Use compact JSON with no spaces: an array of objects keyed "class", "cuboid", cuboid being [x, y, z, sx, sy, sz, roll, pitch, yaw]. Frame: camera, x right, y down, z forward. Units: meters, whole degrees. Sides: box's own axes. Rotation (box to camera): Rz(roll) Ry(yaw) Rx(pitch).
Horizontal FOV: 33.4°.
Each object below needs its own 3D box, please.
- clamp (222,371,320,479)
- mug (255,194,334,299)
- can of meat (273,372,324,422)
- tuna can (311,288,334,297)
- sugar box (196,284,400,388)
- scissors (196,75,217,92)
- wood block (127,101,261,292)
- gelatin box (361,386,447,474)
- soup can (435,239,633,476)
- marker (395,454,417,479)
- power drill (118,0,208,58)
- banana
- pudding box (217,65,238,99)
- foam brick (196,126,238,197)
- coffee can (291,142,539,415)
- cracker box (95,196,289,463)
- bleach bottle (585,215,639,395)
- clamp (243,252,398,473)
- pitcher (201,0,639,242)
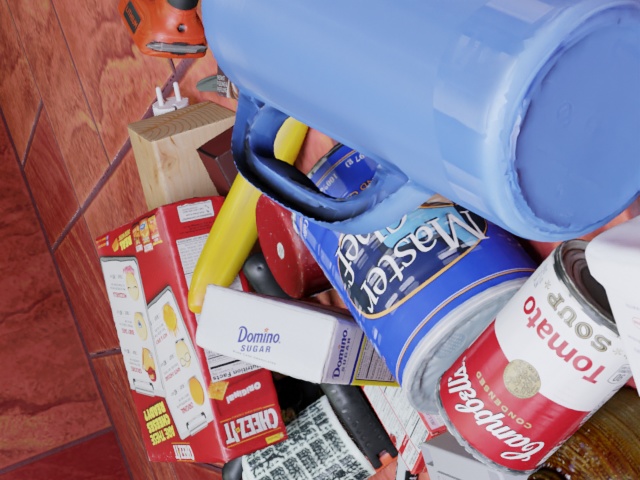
[{"class":"clamp","cuboid":[-0.024,0.149,0.994,0.039,0.120,0.171,16,99,61]},{"class":"mug","cuboid":[0.000,-0.013,0.776,0.117,0.081,0.093,46,149,48]},{"class":"can of meat","cuboid":[-0.044,0.159,1.046,0.102,0.083,0.057,68,160,6]},{"class":"tuna can","cuboid":[-0.006,0.001,0.873,0.086,0.033,0.086,53,154,40]},{"class":"sugar box","cuboid":[0.003,0.066,0.700,0.093,0.176,0.048,13,90,28]},{"class":"scissors","cuboid":[-0.075,-0.126,0.962,0.096,0.016,0.202,69,160,2]},{"class":"wood block","cuboid":[-0.114,-0.021,1.052,0.090,0.090,0.206,32,138,60]},{"class":"gelatin box","cuboid":[0.068,0.121,0.800,0.089,0.030,0.073,59,156,28]},{"class":"soup can","cuboid":[0.112,0.057,0.518,0.102,0.068,0.068,-55,52,32]},{"class":"marker","cuboid":[0.071,0.192,0.872,0.020,0.020,0.121,54,154,39]},{"class":"power drill","cuboid":[-0.118,-0.253,0.841,0.184,0.057,0.188,-121,36,-47]},{"class":"banana","cuboid":[-0.055,-0.035,0.841,0.037,0.198,0.069,26,-174,6]},{"class":"pudding box","cuboid":[-0.046,-0.151,0.807,0.114,0.039,0.090,-158,65,-62]},{"class":"foam brick","cuboid":[-0.061,-0.055,0.913,0.051,0.053,0.078,29,150,60]},{"class":"coffee can","cuboid":[0.060,0.015,0.616,0.140,0.102,0.103,56,155,36]},{"class":"cracker box","cuboid":[-0.115,0.081,0.928,0.164,0.072,0.214,-18,86,58]},{"class":"bleach bottle","cuboid":[0.187,0.112,0.439,0.103,0.068,0.251,16,125,68]},{"class":"clamp","cuboid":[0.000,0.097,0.900,0.210,0.036,0.164,56,179,-3]},{"class":"pitcher","cuboid":[0.046,-0.083,0.518,0.243,0.144,0.149,39,148,50]}]
